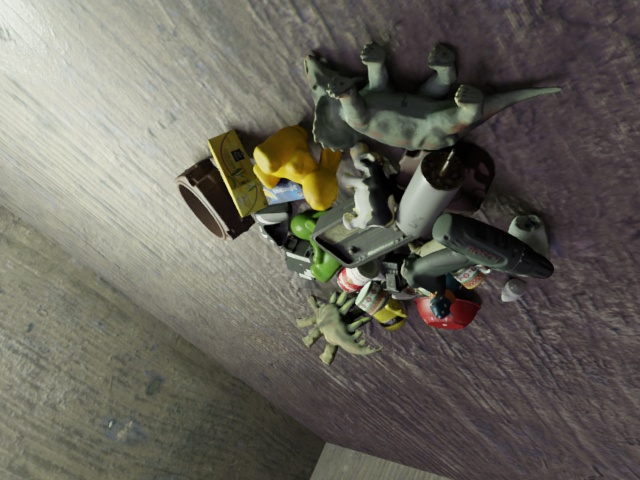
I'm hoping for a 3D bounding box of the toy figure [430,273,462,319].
[{"bbox_3d":[0.278,0.111,1.184,0.064,0.154,0.057,19,148,15],"label":"toy figure"}]

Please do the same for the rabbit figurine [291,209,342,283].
[{"bbox_3d":[-0.003,-0.004,1.298,0.170,0.121,0.159,41,150,9],"label":"rabbit figurine"}]

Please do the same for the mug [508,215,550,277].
[{"bbox_3d":[0.373,0.003,0.999,0.110,0.081,0.107,3,137,19],"label":"mug"}]

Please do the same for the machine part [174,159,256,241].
[{"bbox_3d":[-0.267,-0.094,1.339,0.200,0.087,0.202,55,158,-17],"label":"machine part"}]

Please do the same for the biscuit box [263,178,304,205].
[{"bbox_3d":[-0.093,-0.125,1.226,0.203,0.063,0.059,-6,139,48],"label":"biscuit box"}]

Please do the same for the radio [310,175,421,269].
[{"bbox_3d":[0.104,-0.030,1.135,0.131,0.073,0.230,42,135,-22],"label":"radio"}]

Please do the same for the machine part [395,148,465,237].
[{"bbox_3d":[0.184,-0.074,0.923,0.079,0.079,0.243,26,153,4],"label":"machine part"}]

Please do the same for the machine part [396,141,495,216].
[{"bbox_3d":[0.222,-0.112,0.970,0.179,0.056,0.179,23,153,13],"label":"machine part"}]

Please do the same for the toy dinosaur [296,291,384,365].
[{"bbox_3d":[0.048,0.244,1.527,0.105,0.198,0.472,42,-178,-25],"label":"toy dinosaur"}]

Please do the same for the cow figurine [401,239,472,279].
[{"bbox_3d":[0.244,0.033,1.146,0.085,0.127,0.195,35,137,-12],"label":"cow figurine"}]

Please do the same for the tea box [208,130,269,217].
[{"bbox_3d":[-0.179,-0.146,1.169,0.098,0.068,0.170,75,169,-53],"label":"tea box"}]

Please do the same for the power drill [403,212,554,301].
[{"bbox_3d":[0.270,0.045,0.975,0.232,0.086,0.207,27,150,-22],"label":"power drill"}]

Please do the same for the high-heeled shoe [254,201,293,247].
[{"bbox_3d":[-0.098,-0.029,1.326,0.145,0.086,0.249,60,166,-19],"label":"high-heeled shoe"}]

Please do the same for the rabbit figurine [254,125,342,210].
[{"bbox_3d":[-0.027,-0.134,1.052,0.173,0.162,0.121,46,153,13],"label":"rabbit figurine"}]

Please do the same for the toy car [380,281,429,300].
[{"bbox_3d":[0.236,0.108,1.321,0.073,0.056,0.202,42,150,-24],"label":"toy car"}]

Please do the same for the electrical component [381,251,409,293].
[{"bbox_3d":[0.180,0.055,1.249,0.048,0.075,0.119,6,106,38],"label":"electrical component"}]

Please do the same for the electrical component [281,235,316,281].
[{"bbox_3d":[-0.037,0.055,1.482,0.115,0.058,0.134,19,150,23],"label":"electrical component"}]

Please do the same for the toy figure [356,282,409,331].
[{"bbox_3d":[0.164,0.174,1.464,0.180,0.082,0.089,37,120,-20],"label":"toy figure"}]

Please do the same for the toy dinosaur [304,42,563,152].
[{"bbox_3d":[0.141,-0.200,0.844,0.405,0.131,0.192,16,162,14],"label":"toy dinosaur"}]

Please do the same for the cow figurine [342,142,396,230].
[{"bbox_3d":[0.096,-0.103,0.999,0.098,0.167,0.068,-3,177,41],"label":"cow figurine"}]
